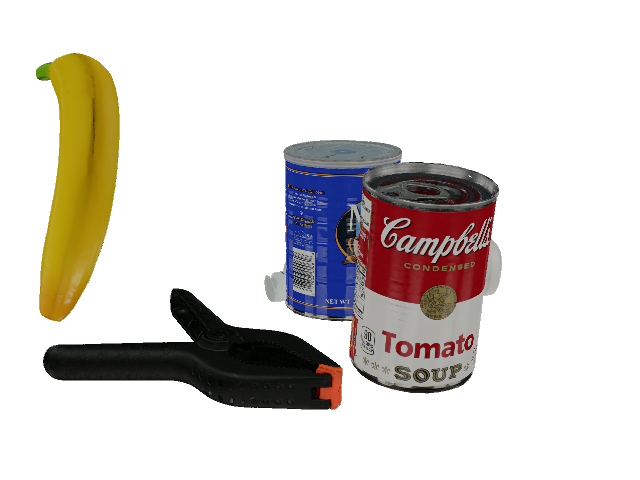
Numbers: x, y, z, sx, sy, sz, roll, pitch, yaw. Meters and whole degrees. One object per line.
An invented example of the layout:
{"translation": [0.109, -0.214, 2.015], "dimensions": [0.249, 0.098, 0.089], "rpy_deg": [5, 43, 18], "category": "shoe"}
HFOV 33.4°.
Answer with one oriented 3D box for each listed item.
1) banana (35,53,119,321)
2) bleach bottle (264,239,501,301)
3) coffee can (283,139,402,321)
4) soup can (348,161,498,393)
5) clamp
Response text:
{"translation": [-0.149, -0.048, 0.659], "dimensions": [0.037, 0.198, 0.070], "rpy_deg": [13, -38, -30], "category": "banana"}
{"translation": [0.064, 0.035, 1.160], "dimensions": [0.250, 0.068, 0.103], "rpy_deg": [-10, 31, -21], "category": "bleach bottle"}
{"translation": [0.019, -0.011, 0.941], "dimensions": [0.103, 0.140, 0.103], "rpy_deg": [0, 15, 0], "category": "coffee can"}
{"translation": [0.051, 0.018, 0.547], "dimensions": [0.068, 0.102, 0.068], "rpy_deg": [3, 21, -1], "category": "soup can"}
{"translation": [-0.075, 0.082, 0.797], "dimensions": [0.210, 0.036, 0.164], "rpy_deg": [9, 20, 21], "category": "clamp"}
